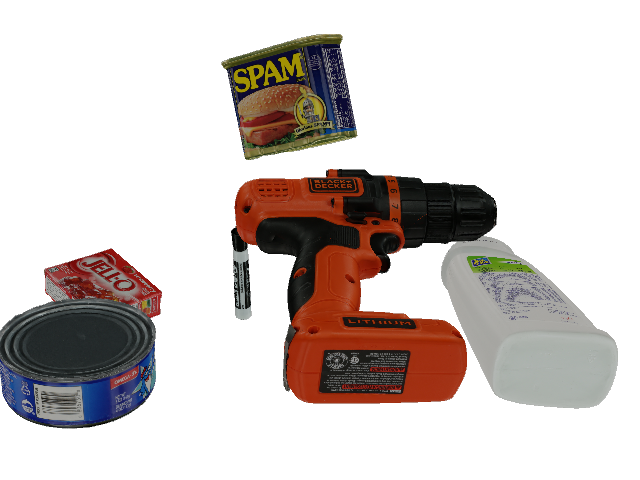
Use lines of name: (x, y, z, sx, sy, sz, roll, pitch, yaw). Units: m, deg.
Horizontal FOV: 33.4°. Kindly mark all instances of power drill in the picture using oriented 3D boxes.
power drill: (0.039, 0.022, 0.689, 0.184, 0.057, 0.187, -1, 36, -6)

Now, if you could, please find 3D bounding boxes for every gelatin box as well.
gelatin box: (-0.200, 0.046, 0.978, 0.073, 0.030, 0.089, -19, 40, -36)

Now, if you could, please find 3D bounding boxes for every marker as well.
marker: (-0.089, 0.036, 1.205, 0.020, 0.121, 0.020, 0, 32, 0)

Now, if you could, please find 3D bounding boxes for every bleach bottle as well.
bleach bottle: (0.168, 0.054, 0.932, 0.102, 0.068, 0.251, 5, 21, -7)

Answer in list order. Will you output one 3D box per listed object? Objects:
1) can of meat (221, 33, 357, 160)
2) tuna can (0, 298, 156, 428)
can of meat: (-0.024, -0.116, 0.876, 0.102, 0.084, 0.057, -9, 4, 32)
tuna can: (-0.134, 0.067, 0.590, 0.086, 0.034, 0.086, 2, 26, -1)
